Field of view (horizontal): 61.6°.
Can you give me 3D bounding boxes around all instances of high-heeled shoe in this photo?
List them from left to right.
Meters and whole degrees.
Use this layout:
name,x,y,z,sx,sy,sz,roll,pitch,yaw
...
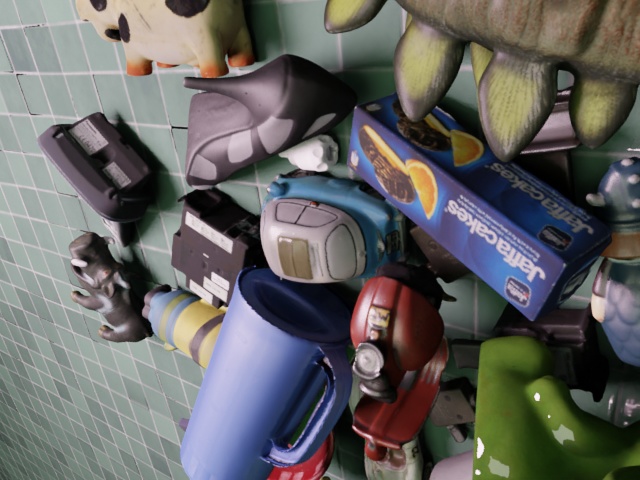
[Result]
name,x,y,z,sx,sy,sz,roll,pitch,yaw
high-heeled shoe,-0.058,-0.102,0.530,0.248,0.145,0.086,130,143,-74

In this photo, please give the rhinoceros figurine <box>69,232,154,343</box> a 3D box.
name,x,y,z,sx,sy,sz,roll,pitch,yaw
rhinoceros figurine,-0.317,0.077,0.808,0.112,0.073,0.190,4,125,41

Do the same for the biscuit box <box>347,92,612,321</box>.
name,x,y,z,sx,sy,sz,roll,pitch,yaw
biscuit box,0.106,-0.035,0.398,0.203,0.059,0.062,45,146,32

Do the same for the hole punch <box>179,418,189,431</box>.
name,x,y,z,sx,sy,sz,roll,pitch,yaw
hole punch,-0.128,0.274,0.787,0.142,0.092,0.115,-15,109,38

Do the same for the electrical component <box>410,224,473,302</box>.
name,x,y,z,sx,sy,sz,roll,pitch,yaw
electrical component,0.119,0.009,0.467,0.102,0.045,0.078,-26,99,44

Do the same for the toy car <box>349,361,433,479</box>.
name,x,y,z,sx,sy,sz,roll,pitch,yaw
toy car,0.080,0.222,0.615,0.074,0.056,0.201,3,118,36

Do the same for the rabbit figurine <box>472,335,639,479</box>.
name,x,y,z,sx,sy,sz,roll,pitch,yaw
rabbit figurine,0.196,0.149,0.374,0.170,0.159,0.121,1,108,18

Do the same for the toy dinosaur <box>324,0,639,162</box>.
name,x,y,z,sx,sy,sz,roll,pitch,yaw
toy dinosaur,0.116,-0.159,0.309,0.472,0.105,0.198,48,139,27

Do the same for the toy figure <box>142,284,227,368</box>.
name,x,y,z,sx,sy,sz,roll,pitch,yaw
toy figure,-0.166,0.119,0.720,0.180,0.089,0.082,19,132,25

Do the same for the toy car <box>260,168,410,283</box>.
name,x,y,z,sx,sy,sz,roll,pitch,yaw
toy car,-0.001,-0.002,0.515,0.162,0.103,0.109,14,124,33

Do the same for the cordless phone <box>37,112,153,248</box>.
name,x,y,z,sx,sy,sz,roll,pitch,yaw
cordless phone,-0.297,-0.069,0.728,0.146,0.089,0.184,48,153,4

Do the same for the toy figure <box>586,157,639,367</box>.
name,x,y,z,sx,sy,sz,roll,pitch,yaw
toy figure,0.224,0.015,0.383,0.058,0.064,0.154,-151,43,-72

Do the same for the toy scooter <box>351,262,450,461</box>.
name,x,y,z,sx,sy,sz,roll,pitch,yaw
toy scooter,0.065,0.115,0.473,0.075,0.135,0.183,14,147,30

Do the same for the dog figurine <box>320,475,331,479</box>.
name,x,y,z,sx,sy,sz,roll,pitch,yaw
dog figurine,0.042,0.346,0.619,0.192,0.108,0.219,11,152,30

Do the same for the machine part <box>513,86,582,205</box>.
name,x,y,z,sx,sy,sz,roll,pitch,yaw
machine part,0.168,-0.043,0.406,0.084,0.039,0.138,-2,113,34

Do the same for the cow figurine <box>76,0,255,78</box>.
name,x,y,z,sx,sy,sz,roll,pitch,yaw
cow figurine,-0.161,-0.226,0.517,0.195,0.085,0.127,13,120,27

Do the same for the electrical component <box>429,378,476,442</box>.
name,x,y,z,sx,sy,sz,roll,pitch,yaw
electrical component,0.139,0.170,0.563,0.063,0.021,0.094,-30,95,43

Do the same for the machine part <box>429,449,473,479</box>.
name,x,y,z,sx,sy,sz,roll,pitch,yaw
machine part,0.190,0.235,0.526,0.079,0.079,0.243,48,134,4

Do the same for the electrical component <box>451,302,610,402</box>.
name,x,y,z,sx,sy,sz,roll,pitch,yaw
electrical component,0.181,0.095,0.469,0.119,0.048,0.074,-8,110,40

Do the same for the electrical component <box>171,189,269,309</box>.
name,x,y,z,sx,sy,sz,roll,pitch,yaw
electrical component,-0.120,0.018,0.648,0.115,0.058,0.134,34,131,20
